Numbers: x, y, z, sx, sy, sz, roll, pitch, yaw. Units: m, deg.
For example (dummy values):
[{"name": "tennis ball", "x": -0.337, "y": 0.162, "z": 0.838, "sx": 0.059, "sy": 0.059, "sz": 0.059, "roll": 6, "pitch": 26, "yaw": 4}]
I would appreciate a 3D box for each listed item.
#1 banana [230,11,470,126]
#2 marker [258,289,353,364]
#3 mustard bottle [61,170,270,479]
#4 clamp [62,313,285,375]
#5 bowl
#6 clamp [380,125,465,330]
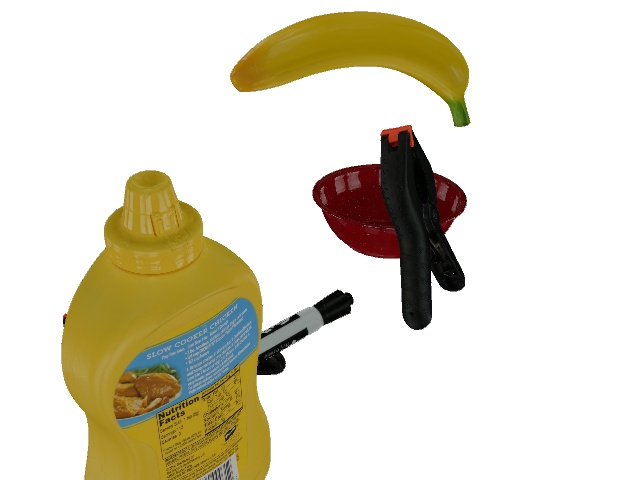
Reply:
[{"name": "banana", "x": 0.033, "y": -0.125, "z": 0.740, "sx": 0.197, "sy": 0.069, "sz": 0.037, "roll": 5, "pitch": 1, "yaw": -28}, {"name": "marker", "x": -0.028, "y": 0.066, "z": 0.725, "sx": 0.121, "sy": 0.020, "sz": 0.020, "roll": -28, "pitch": 11, "yaw": -21}, {"name": "mustard bottle", "x": -0.069, "y": 0.054, "z": 0.483, "sx": 0.096, "sy": 0.192, "sz": 0.058, "roll": -27, "pitch": 43, "yaw": -33}, {"name": "clamp", "x": -0.148, "y": 0.112, "z": 0.978, "sx": 0.210, "sy": 0.036, "sz": 0.164, "roll": 26, "pitch": 39, "yaw": 32}, {"name": "bowl", "x": 0.071, "y": -0.025, "z": 1.127, "sx": 0.162, "sy": 0.055, "sz": 0.162, "roll": 2, "pitch": 27, "yaw": -1}, {"name": "clamp", "x": 0.081, "y": -0.010, "z": 0.919, "sx": 0.039, "sy": 0.171, "sz": 0.120, "roll": -14, "pitch": 18, "yaw": 22}]
